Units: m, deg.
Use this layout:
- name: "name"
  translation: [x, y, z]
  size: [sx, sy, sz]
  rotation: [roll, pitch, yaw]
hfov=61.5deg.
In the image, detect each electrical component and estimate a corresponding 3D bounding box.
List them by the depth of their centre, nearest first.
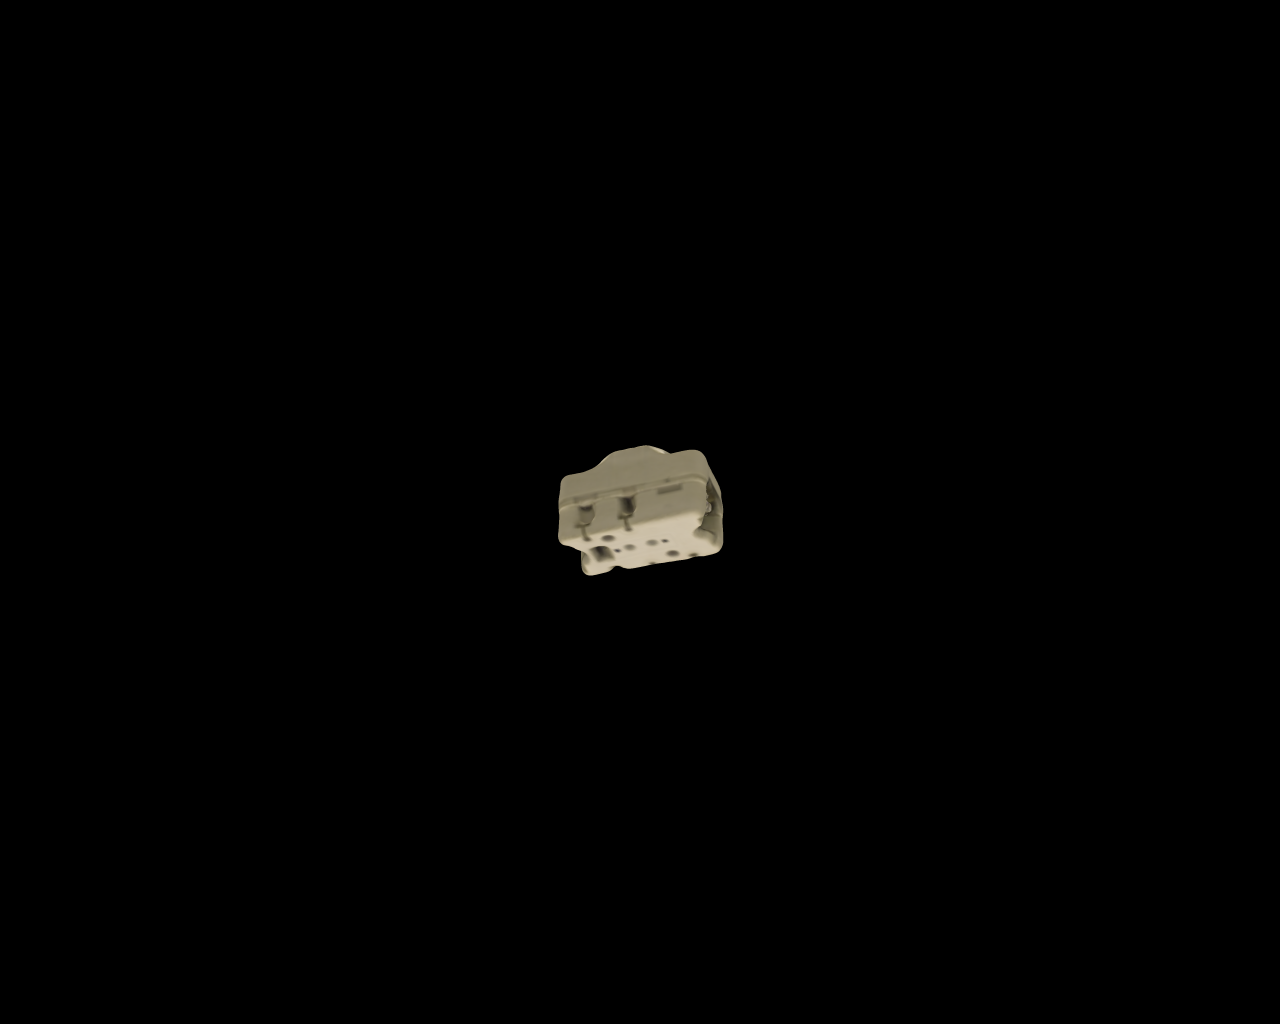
- name: "electrical component"
  translation: [0.001, -0.003, 0.650]
  size: [0.089, 0.056, 0.050]
  rotation: [-11, -36, 16]
